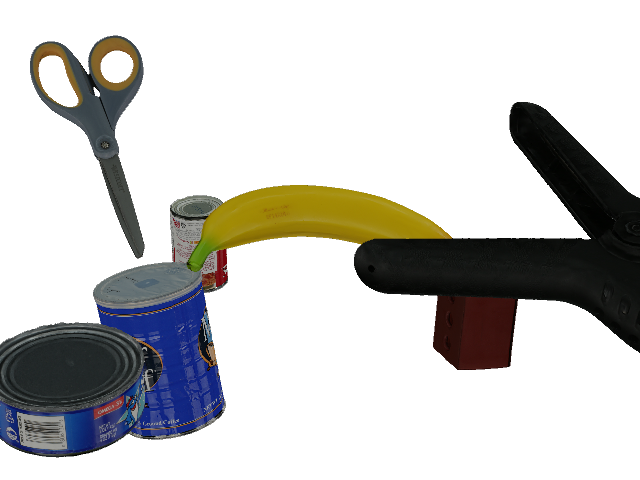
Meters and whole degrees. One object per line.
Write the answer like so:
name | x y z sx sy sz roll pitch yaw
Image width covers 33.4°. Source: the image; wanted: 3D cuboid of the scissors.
scissors | -0.153 -0.085 0.825 0.096 0.202 0.016 -31 -20 -19

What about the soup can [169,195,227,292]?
soup can | -0.148 0.004 1.301 0.068 0.102 0.068 0 26 0

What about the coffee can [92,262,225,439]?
coffee can | -0.153 0.104 1.021 0.103 0.140 0.103 -8 18 2

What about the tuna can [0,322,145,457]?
tuna can | -0.139 0.081 0.587 0.086 0.034 0.086 1 27 -1

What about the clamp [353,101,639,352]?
clamp | 0.131 0.011 0.487 0.210 0.036 0.164 31 49 31

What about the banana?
banana | 0.001 -0.008 0.752 0.197 0.069 0.037 -2 -26 -13

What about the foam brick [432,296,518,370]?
foam brick | 0.132 0.065 0.911 0.051 0.078 0.053 -4 19 -20
